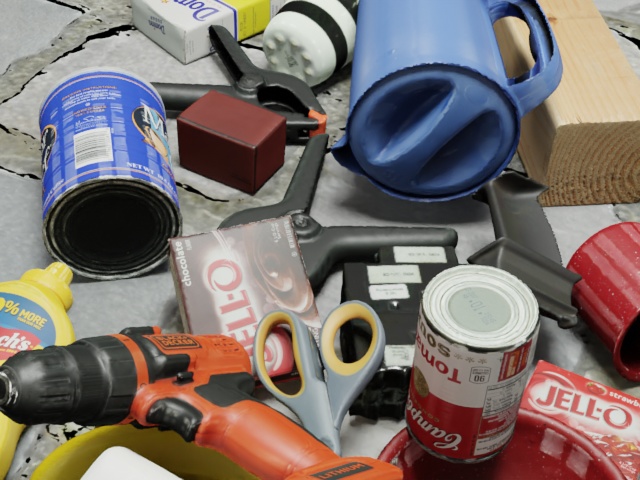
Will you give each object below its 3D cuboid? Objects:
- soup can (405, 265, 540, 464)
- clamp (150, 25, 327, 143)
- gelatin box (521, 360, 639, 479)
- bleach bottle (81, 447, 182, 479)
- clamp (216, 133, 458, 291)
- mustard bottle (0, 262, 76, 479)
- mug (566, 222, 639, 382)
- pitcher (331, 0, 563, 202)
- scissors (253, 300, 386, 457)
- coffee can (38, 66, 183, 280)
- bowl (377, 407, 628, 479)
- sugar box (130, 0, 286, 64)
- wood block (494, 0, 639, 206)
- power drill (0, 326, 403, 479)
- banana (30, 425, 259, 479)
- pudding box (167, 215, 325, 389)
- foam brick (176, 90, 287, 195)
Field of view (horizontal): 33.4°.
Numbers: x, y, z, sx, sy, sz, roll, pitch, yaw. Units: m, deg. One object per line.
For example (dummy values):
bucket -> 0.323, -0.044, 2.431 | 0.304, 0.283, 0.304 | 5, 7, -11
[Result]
soup can -> 0.088, 0.073, 0.624 | 0.068, 0.102, 0.068 | 1, 42, -1
clamp -> -0.064, -0.140, 0.973 | 0.171, 0.039, 0.120 | 21, 58, 11
gelatin box -> 0.172, 0.126, 0.707 | 0.089, 0.030, 0.073 | 22, 45, 19
bleach bottle -> -0.034, 0.215, 0.570 | 0.251, 0.068, 0.102 | 29, 75, 18
clamp -> -0.005, 0.001, 0.828 | 0.165, 0.036, 0.209 | 33, 49, 26
mustard bottle -> -0.218, 0.083, 0.709 | 0.096, 0.058, 0.191 | 15, 44, 12
mug -> 0.237, 0.043, 0.770 | 0.117, 0.093, 0.081 | 15, 27, -35
pitcher -> 0.098, -0.159, 0.887 | 0.149, 0.145, 0.242 | 14, 42, -11
scissors -> 0.018, 0.116, 0.656 | 0.096, 0.016, 0.202 | -28, 53, 0
coffee can -> -0.165, -0.054, 0.828 | 0.102, 0.103, 0.140 | -6, 44, -10
bowl -> 0.105, 0.175, 0.631 | 0.162, 0.055, 0.162 | 2, 43, -2
sugar box -> -0.093, -0.245, 1.082 | 0.175, 0.048, 0.093 | -29, 52, -31
wood block -> 0.218, -0.131, 0.947 | 0.090, 0.090, 0.206 | -3, 43, -6
power drill -> -0.062, 0.108, 0.585 | 0.188, 0.057, 0.184 | 32, 18, 33
banana -> -0.094, 0.146, 0.669 | 0.197, 0.037, 0.069 | -4, 68, -5
pudding box -> -0.051, 0.047, 0.742 | 0.090, 0.039, 0.113 | -11, 71, -16
foam brick -> -0.075, -0.083, 0.903 | 0.078, 0.053, 0.051 | 23, 46, 18
